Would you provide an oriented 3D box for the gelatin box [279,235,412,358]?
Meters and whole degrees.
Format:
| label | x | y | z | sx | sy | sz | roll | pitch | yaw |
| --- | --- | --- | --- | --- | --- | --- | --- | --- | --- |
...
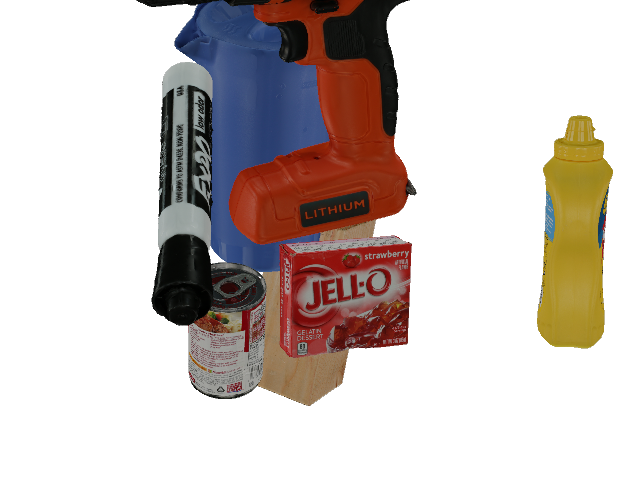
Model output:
| label | x | y | z | sx | sy | sz | roll | pitch | yaw |
| --- | --- | --- | --- | --- | --- | --- | --- | --- | --- |
| gelatin box | 0.017 | 0.037 | 0.726 | 0.089 | 0.073 | 0.030 | -4 | 15 | -20 |

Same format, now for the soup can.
| label | x | y | z | sx | sy | sz | roll | pitch | yaw |
| --- | --- | --- | --- | --- | --- | --- | --- | --- | --- |
| soup can | -0.082 | 0.080 | 0.933 | 0.068 | 0.102 | 0.068 | 3 | 35 | -2 |

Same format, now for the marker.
| label | x | y | z | sx | sy | sz | roll | pitch | yaw |
| --- | --- | --- | --- | --- | --- | --- | --- | --- | --- |
| marker | -0.046 | -0.019 | 0.363 | 0.020 | 0.020 | 0.121 | 0 | 44 | -6 |

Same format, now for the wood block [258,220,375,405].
| label | x | y | z | sx | sy | sz | roll | pitch | yaw |
| --- | --- | --- | --- | --- | --- | --- | --- | --- | --- |
| wood block | -0.013 | 0.066 | 1.207 | 0.090 | 0.206 | 0.090 | 18 | 18 | 22 |

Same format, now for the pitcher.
| label | x | y | z | sx | sy | sz | roll | pitch | yaw |
| --- | --- | --- | --- | --- | --- | --- | --- | --- | --- |
| pitcher | -0.037 | -0.097 | 0.961 | 0.149 | 0.243 | 0.144 | 17 | 38 | 17 |

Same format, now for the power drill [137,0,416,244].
| label | x | y | z | sx | sy | sz | roll | pitch | yaw |
| --- | --- | --- | --- | --- | --- | --- | --- | --- | --- |
| power drill | -0.015 | -0.091 | 0.574 | 0.184 | 0.188 | 0.057 | -12 | 37 | -17 |

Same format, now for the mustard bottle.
| label | x | y | z | sx | sy | sz | roll | pitch | yaw |
| --- | --- | --- | --- | --- | --- | --- | --- | --- | --- |
| mustard bottle | 0.218 | -0.011 | 0.916 | 0.058 | 0.192 | 0.096 | 2 | 18 | 13 |
